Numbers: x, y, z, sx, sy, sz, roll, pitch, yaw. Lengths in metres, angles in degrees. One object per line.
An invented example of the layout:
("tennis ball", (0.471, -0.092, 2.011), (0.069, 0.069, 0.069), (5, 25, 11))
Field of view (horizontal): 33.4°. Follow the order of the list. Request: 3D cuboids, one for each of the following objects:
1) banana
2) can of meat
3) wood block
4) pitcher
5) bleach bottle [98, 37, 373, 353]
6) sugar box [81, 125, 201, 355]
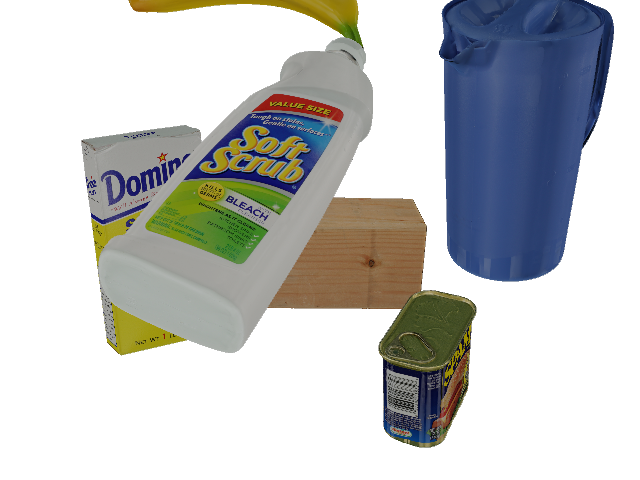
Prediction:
("banana", (-0.052, -0.194, 0.833), (0.198, 0.069, 0.037), (13, -40, 17))
("can of meat", (0.086, 0.103, 0.859), (0.057, 0.084, 0.102), (12, 33, 21))
("wood block", (-0.007, 0.011, 1.060), (0.206, 0.091, 0.090), (1, 20, -5))
("pitcher", (0.179, -0.093, 0.945), (0.149, 0.243, 0.145), (3, 31, 8))
("bleach bottle", (-0.038, -0.049, 0.700), (0.102, 0.250, 0.068), (22, -36, 10))
("sugar box", (-0.139, -0.002, 0.885), (0.093, 0.176, 0.048), (-12, 19, -25))
